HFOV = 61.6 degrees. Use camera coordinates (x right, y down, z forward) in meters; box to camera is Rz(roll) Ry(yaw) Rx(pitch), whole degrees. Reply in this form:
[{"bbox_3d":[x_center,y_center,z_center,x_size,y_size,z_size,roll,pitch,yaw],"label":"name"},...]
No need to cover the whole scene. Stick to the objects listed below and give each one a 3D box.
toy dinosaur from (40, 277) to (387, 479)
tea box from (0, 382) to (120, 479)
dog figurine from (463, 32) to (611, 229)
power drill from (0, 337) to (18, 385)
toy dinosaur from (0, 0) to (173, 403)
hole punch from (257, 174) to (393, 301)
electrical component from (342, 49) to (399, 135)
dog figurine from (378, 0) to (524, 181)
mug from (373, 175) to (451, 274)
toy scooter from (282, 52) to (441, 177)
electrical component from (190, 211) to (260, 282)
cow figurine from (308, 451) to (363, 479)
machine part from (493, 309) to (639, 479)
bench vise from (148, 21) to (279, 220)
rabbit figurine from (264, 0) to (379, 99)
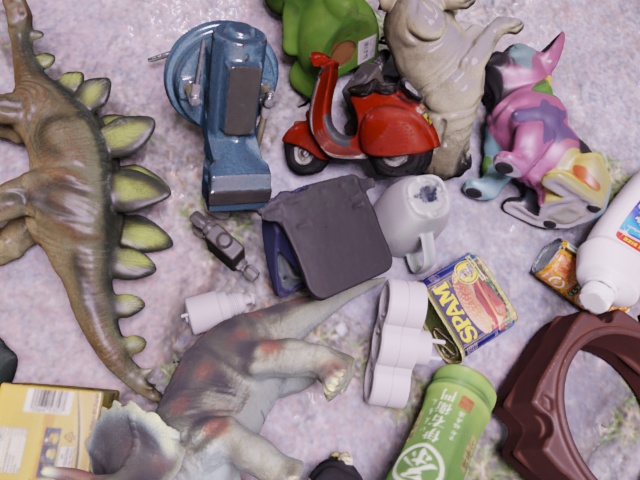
[{"bbox_3d":[-0.082,0.145,0.511,0.192,0.131,0.405,24,42,9],"label":"toy dinosaur"},{"bbox_3d":[-0.257,0.223,0.504,0.098,0.068,0.169,8,75,-4],"label":"tea box"},{"bbox_3d":[0.274,-0.142,0.659,0.192,0.108,0.219,23,70,0],"label":"dog figurine"},{"bbox_3d":[-0.430,0.142,0.505,0.232,0.086,0.207,20,65,-4],"label":"power drill"},{"bbox_3d":[-0.258,-0.043,0.562,0.199,0.105,0.471,-12,84,-15],"label":"toy dinosaur"},{"bbox_3d":[-0.001,-0.002,0.569,0.142,0.092,0.115,-19,91,-28],"label":"hole punch"},{"bbox_3d":[0.069,-0.172,0.660,0.045,0.078,0.102,25,64,32],"label":"electrical component"},{"bbox_3d":[0.119,-0.176,0.619,0.172,0.121,0.190,20,100,-4],"label":"dog figurine"},{"bbox_3d":[0.104,-0.020,0.600,0.081,0.107,0.109,-5,73,-7],"label":"mug"},{"bbox_3d":[0.040,-0.140,0.594,0.184,0.075,0.135,4,111,21],"label":"toy scooter"},{"bbox_3d":[-0.103,0.008,0.586,0.094,0.063,0.021,42,73,4],"label":"electrical component"},{"bbox_3d":[0.013,0.244,0.483,0.068,0.167,0.098,22,74,4],"label":"cow figurine"},{"bbox_3d":[0.305,0.189,0.563,0.201,0.087,0.201,42,65,5],"label":"machine part"},{"bbox_3d":[-0.107,-0.147,0.592,0.129,0.223,0.241,-14,47,-14],"label":"bench vise"},{"bbox_3d":[-0.022,-0.280,0.647,0.121,0.159,0.170,-36,67,-5],"label":"rabbit figurine"}]
